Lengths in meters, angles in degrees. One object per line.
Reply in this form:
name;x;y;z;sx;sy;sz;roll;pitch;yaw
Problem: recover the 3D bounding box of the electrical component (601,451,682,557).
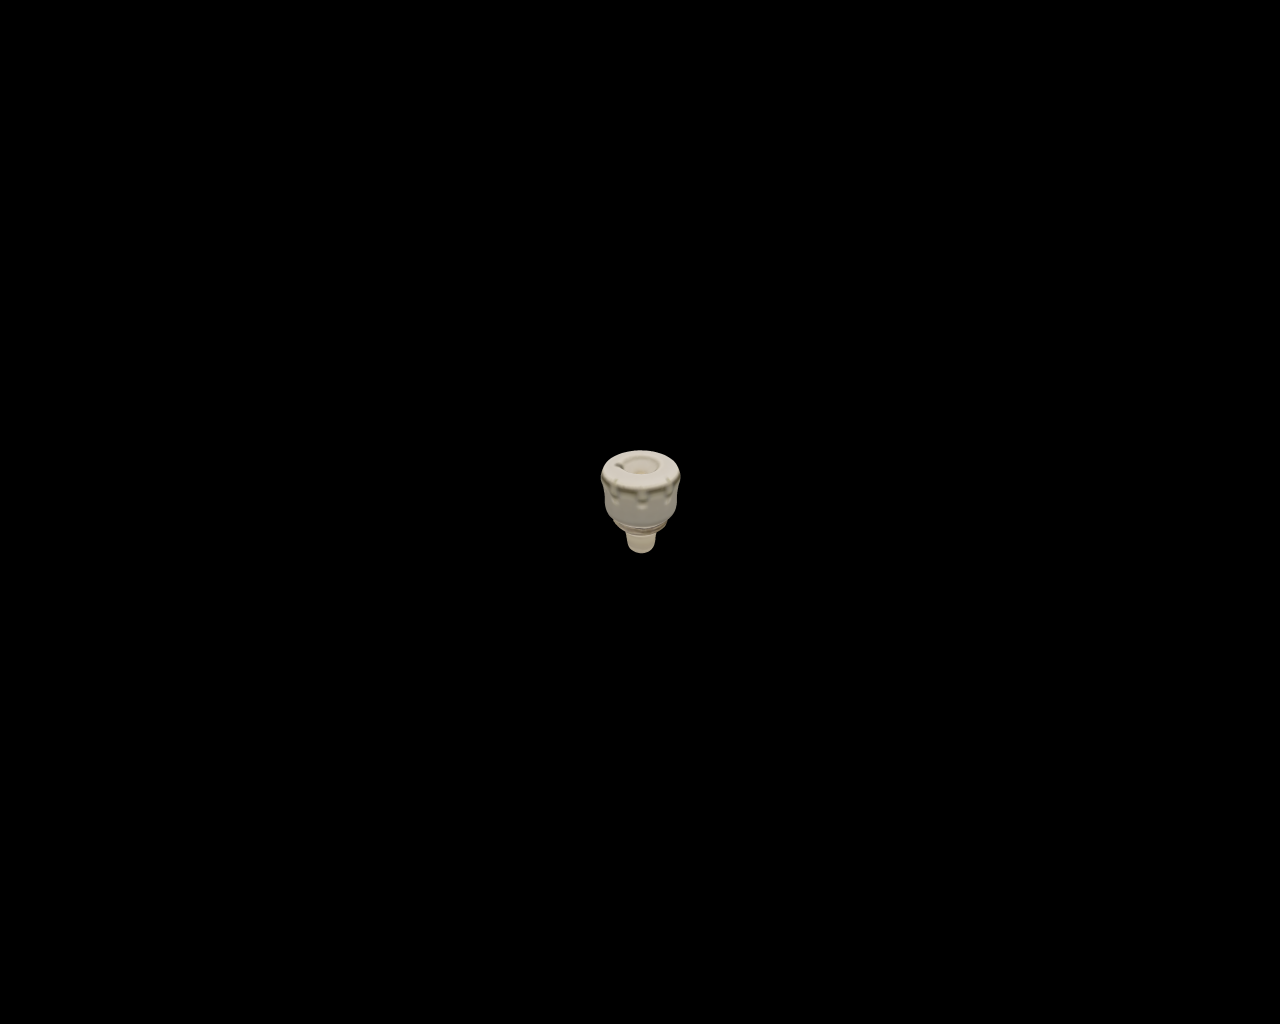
electrical component;0.001;-0.003;0.650;0.048;0.062;0.048;0;31;0
